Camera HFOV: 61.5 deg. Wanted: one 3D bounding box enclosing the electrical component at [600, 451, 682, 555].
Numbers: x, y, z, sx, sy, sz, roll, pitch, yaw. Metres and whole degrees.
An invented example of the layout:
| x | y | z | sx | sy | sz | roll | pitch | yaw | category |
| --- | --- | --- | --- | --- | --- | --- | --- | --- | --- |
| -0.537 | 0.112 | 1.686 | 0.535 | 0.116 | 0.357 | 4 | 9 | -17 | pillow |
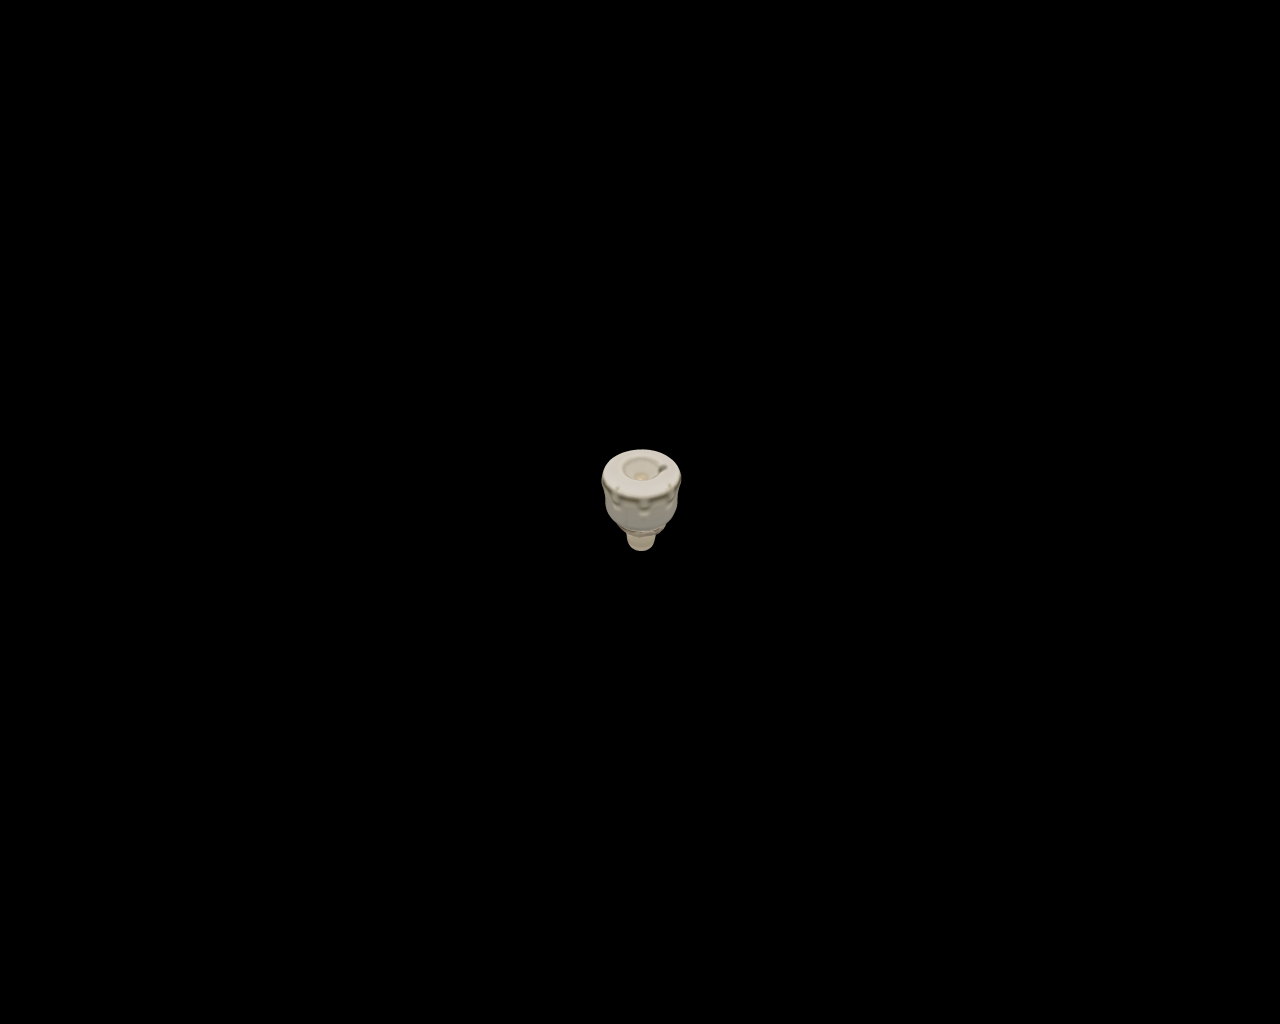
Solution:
| x | y | z | sx | sy | sz | roll | pitch | yaw | category |
| --- | --- | --- | --- | --- | --- | --- | --- | --- | --- |
| 0.001 | -0.003 | 0.650 | 0.048 | 0.062 | 0.048 | 0 | 39 | 0 | electrical component |
